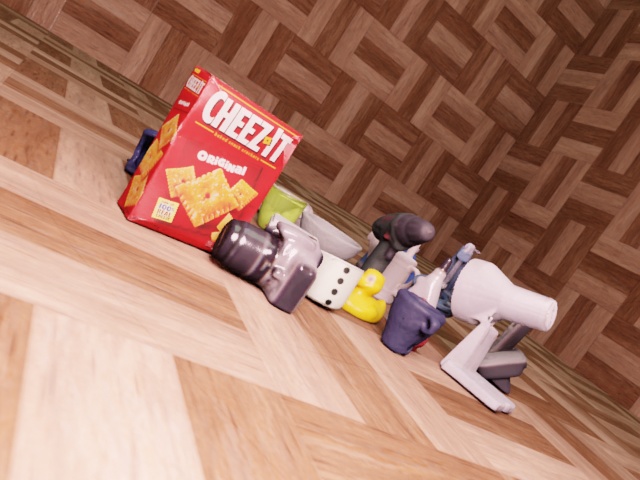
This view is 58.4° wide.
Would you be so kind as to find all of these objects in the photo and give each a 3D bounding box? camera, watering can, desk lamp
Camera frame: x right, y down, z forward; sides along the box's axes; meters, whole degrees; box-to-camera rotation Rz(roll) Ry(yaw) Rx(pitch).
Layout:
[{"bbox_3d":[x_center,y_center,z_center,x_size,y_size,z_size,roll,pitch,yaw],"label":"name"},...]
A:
[{"bbox_3d":[-0.075,0.014,0.806,0.137,0.101,0.143,30,8,-21],"label":"camera"},{"bbox_3d":[0.170,0.039,1.336,0.172,0.194,0.101,36,7,20],"label":"watering can"},{"bbox_3d":[0.310,0.164,1.034,0.202,0.213,0.118,38,9,37],"label":"desk lamp"}]

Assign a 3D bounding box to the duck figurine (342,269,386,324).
[{"bbox_3d":[0.086,0.095,1.028,0.105,0.086,0.077,29,8,-32],"label":"duck figurine"}]

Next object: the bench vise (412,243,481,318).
[{"bbox_3d":[0.257,0.093,1.249,0.121,0.219,0.207,32,7,-8],"label":"bench vise"}]

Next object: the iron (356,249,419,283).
[{"bbox_3d":[0.182,0.049,1.534,0.119,0.141,0.257,30,8,-21],"label":"iron"}]

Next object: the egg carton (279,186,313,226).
[{"bbox_3d":[-0.088,-0.094,1.597,0.150,0.069,0.107,32,7,-8],"label":"egg carton"}]

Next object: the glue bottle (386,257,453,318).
[{"bbox_3d":[0.202,0.106,1.107,0.078,0.173,0.037,38,9,38],"label":"glue bottle"}]

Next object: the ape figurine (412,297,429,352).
[{"bbox_3d":[0.163,0.143,1.014,0.076,0.092,0.077,27,9,-40],"label":"ape figurine"}]

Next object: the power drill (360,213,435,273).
[{"bbox_3d":[0.130,0.035,1.130,0.076,0.208,0.229,31,7,-15],"label":"power drill"}]

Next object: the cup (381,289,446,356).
[{"bbox_3d":[0.148,0.145,0.928,0.092,0.095,0.117,31,8,-19],"label":"cup"}]

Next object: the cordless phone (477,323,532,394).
[{"bbox_3d":[0.404,0.216,1.206,0.094,0.185,0.148,34,7,5],"label":"cordless phone"}]

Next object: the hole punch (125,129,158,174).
[{"bbox_3d":[-0.276,-0.141,1.005,0.109,0.091,0.101,31,7,-15],"label":"hole punch"}]

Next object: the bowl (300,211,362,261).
[{"bbox_3d":[0.012,0.005,1.355,0.167,0.074,0.167,33,7,-4],"label":"bowl"}]
